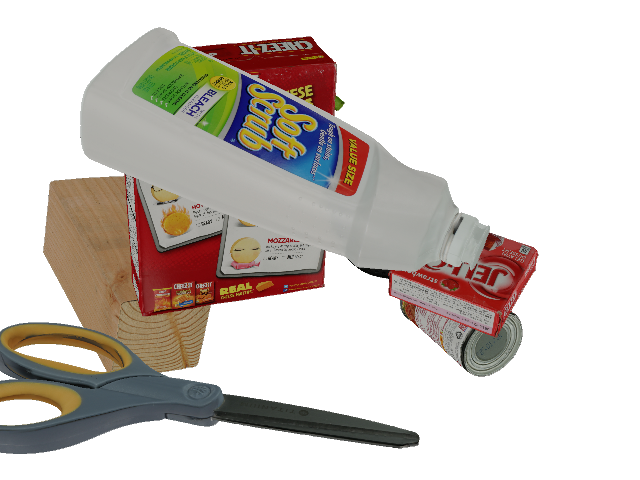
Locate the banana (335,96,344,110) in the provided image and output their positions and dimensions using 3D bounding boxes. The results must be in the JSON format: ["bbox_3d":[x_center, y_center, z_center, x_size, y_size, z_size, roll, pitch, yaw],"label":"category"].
[{"bbox_3d":[-0.054,-0.161,1.051,0.197,0.070,0.037,-8,-36,-47],"label":"banana"}]

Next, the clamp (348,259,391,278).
[{"bbox_3d":[0.037,-0.003,1.260,0.210,0.036,0.164,32,39,23],"label":"clamp"}]

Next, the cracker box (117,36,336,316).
[{"bbox_3d":[-0.077,-0.052,0.879,0.164,0.214,0.072,-8,33,-17],"label":"cracker box"}]

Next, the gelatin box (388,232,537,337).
[{"bbox_3d":[0.105,0.023,0.786,0.089,0.030,0.073,21,49,21],"label":"gelatin box"}]

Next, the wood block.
[{"bbox_3d":[-0.191,0.029,1.031,0.090,0.091,0.206,-6,36,-31],"label":"wood block"}]

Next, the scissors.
[{"bbox_3d":[-0.068,0.077,0.455,0.202,0.016,0.096,15,29,24],"label":"scissors"}]

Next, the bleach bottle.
[{"bbox_3d":[-0.016,-0.047,0.651,0.251,0.068,0.102,23,43,14],"label":"bleach bottle"}]

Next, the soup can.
[{"bbox_3d":[0.129,0.070,0.978,0.068,0.068,0.102,0,26,-32],"label":"soup can"}]
